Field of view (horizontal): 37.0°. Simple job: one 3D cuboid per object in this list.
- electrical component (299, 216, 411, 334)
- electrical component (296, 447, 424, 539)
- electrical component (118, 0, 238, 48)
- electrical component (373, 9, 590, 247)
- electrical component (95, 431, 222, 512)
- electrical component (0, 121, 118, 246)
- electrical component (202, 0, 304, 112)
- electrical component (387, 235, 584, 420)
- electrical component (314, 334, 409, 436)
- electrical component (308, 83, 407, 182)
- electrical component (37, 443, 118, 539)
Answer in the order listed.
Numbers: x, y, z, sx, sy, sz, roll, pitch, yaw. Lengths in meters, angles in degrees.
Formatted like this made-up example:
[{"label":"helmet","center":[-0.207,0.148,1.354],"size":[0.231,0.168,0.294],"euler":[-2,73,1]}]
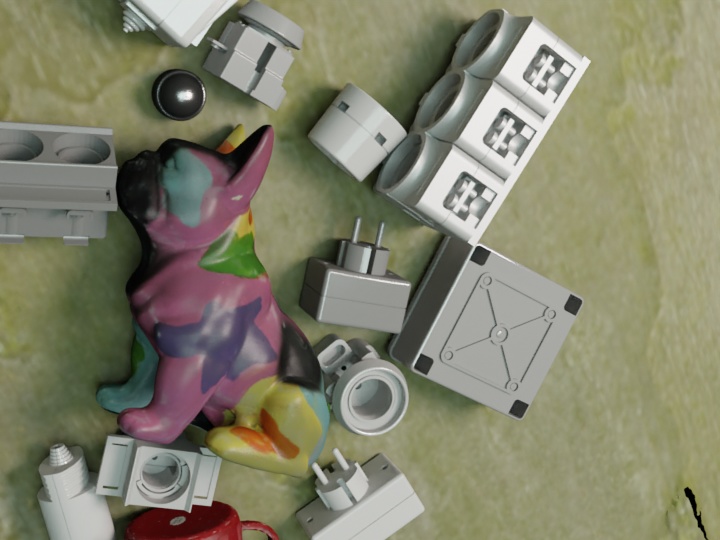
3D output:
[{"label":"electrical component","center":[0.000,0.000,0.776],"size":[0.066,0.047,0.076],"euler":[9,98,-21]},{"label":"electrical component","center":[-0.009,0.168,0.809],"size":[0.083,0.047,0.075],"euler":[-34,110,-9]},{"label":"electrical component","center":[-0.112,-0.182,0.690],"size":[0.061,0.062,0.096],"euler":[42,86,-22]},{"label":"electrical component","center":[0.079,-0.102,0.758],"size":[0.062,0.089,0.150],"euler":[32,90,-22]},{"label":"electrical component","center":[-0.141,0.135,0.748],"size":[0.081,0.064,0.042],"euler":[12,96,-21]},{"label":"electrical component","center":[-0.219,-0.055,0.676],"size":[0.121,0.078,0.063],"euler":[1,130,-19]},{"label":"electrical component","center":[-0.069,-0.146,0.721],"size":[0.066,0.048,0.055],"euler":[28,94,-34]},{"label":"electrical component","center":[0.094,0.042,0.812],"size":[0.109,0.056,0.108],"euler":[27,92,-22]},{"label":"electrical component","center":[0.002,0.088,0.790],"size":[0.058,0.057,0.078],"euler":[-40,111,-7]},{"label":"electrical component","center":[-0.003,-0.095,0.751],"size":[0.055,0.055,0.047],"euler":[41,90,-22]},{"label":"electrical component","center":[-0.199,0.158,0.744],"size":[0.043,0.043,0.081],"euler":[-16,106,-15]}]
